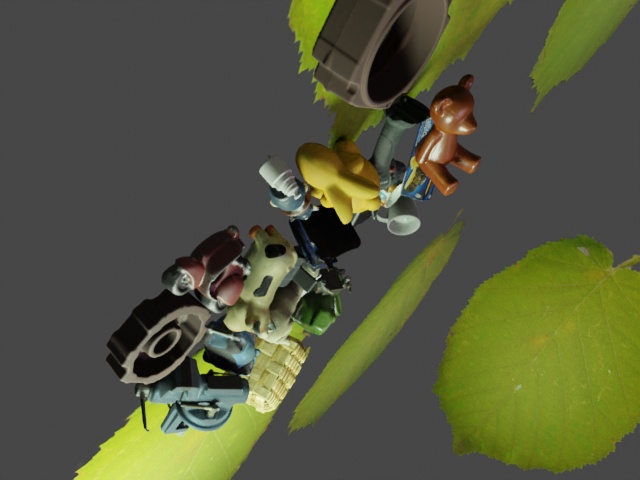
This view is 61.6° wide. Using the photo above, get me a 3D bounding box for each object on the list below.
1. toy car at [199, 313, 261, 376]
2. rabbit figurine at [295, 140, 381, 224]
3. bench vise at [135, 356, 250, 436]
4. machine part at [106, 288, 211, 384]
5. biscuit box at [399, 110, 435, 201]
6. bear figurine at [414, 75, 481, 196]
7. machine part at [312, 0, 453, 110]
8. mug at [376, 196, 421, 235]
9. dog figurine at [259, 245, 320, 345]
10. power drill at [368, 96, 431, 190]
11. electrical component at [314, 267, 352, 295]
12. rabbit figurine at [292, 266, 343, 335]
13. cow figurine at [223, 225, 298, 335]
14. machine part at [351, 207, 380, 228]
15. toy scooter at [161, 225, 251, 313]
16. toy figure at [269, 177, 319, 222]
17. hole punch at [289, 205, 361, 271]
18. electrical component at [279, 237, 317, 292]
[{"bbox_3d":[-0.179,0.200,1.093,0.161,0.109,0.103,85,23,-49],"label":"toy car"},{"bbox_3d":[0.025,-0.101,0.918,0.122,0.162,0.173,-42,145,15],"label":"rabbit figurine"},{"bbox_3d":[-0.265,0.324,1.054,0.223,0.129,0.240,0,139,-37],"label":"bench vise"},{"bbox_3d":[-0.263,0.156,0.880,0.179,0.056,0.179,-42,158,-21],"label":"machine part"},{"bbox_3d":[0.245,-0.192,1.227,0.063,0.059,0.202,-12,120,-58],"label":"biscuit box"},{"bbox_3d":[0.253,-0.197,1.005,0.120,0.132,0.195,-41,167,-26],"label":"bear figurine"},{"bbox_3d":[0.096,-0.293,0.775,0.201,0.087,0.201,-14,141,-56],"label":"machine part"},{"bbox_3d":[0.198,-0.077,1.379,0.080,0.110,0.107,89,2,-52],"label":"mug"},{"bbox_3d":[-0.064,0.098,1.071,0.190,0.121,0.172,-55,-159,7],"label":"dog figurine"},{"bbox_3d":[0.144,-0.188,1.100,0.232,0.086,0.207,-29,158,-44],"label":"power drill"},{"bbox_3d":[0.031,0.101,1.308,0.102,0.078,0.045,2,152,-33],"label":"electrical component"},{"bbox_3d":[0.013,0.155,1.377,0.170,0.121,0.159,-59,156,-16],"label":"rabbit figurine"},{"bbox_3d":[-0.109,0.083,0.966,0.195,0.127,0.085,-56,156,12],"label":"cow figurine"},{"bbox_3d":[0.090,-0.059,1.261,0.139,0.039,0.084,-25,144,-45],"label":"machine part"},{"bbox_3d":[-0.162,0.043,0.864,0.135,0.075,0.183,-49,156,-3],"label":"toy scooter"},{"bbox_3d":[-0.044,-0.071,0.924,0.154,0.064,0.057,44,49,-75],"label":"toy figure"},{"bbox_3d":[-0.002,-0.003,1.047,0.116,0.142,0.092,-18,168,-41],"label":"hole punch"},{"bbox_3d":[-0.064,0.053,1.018,0.075,0.119,0.047,-50,161,10],"label":"electrical component"}]
